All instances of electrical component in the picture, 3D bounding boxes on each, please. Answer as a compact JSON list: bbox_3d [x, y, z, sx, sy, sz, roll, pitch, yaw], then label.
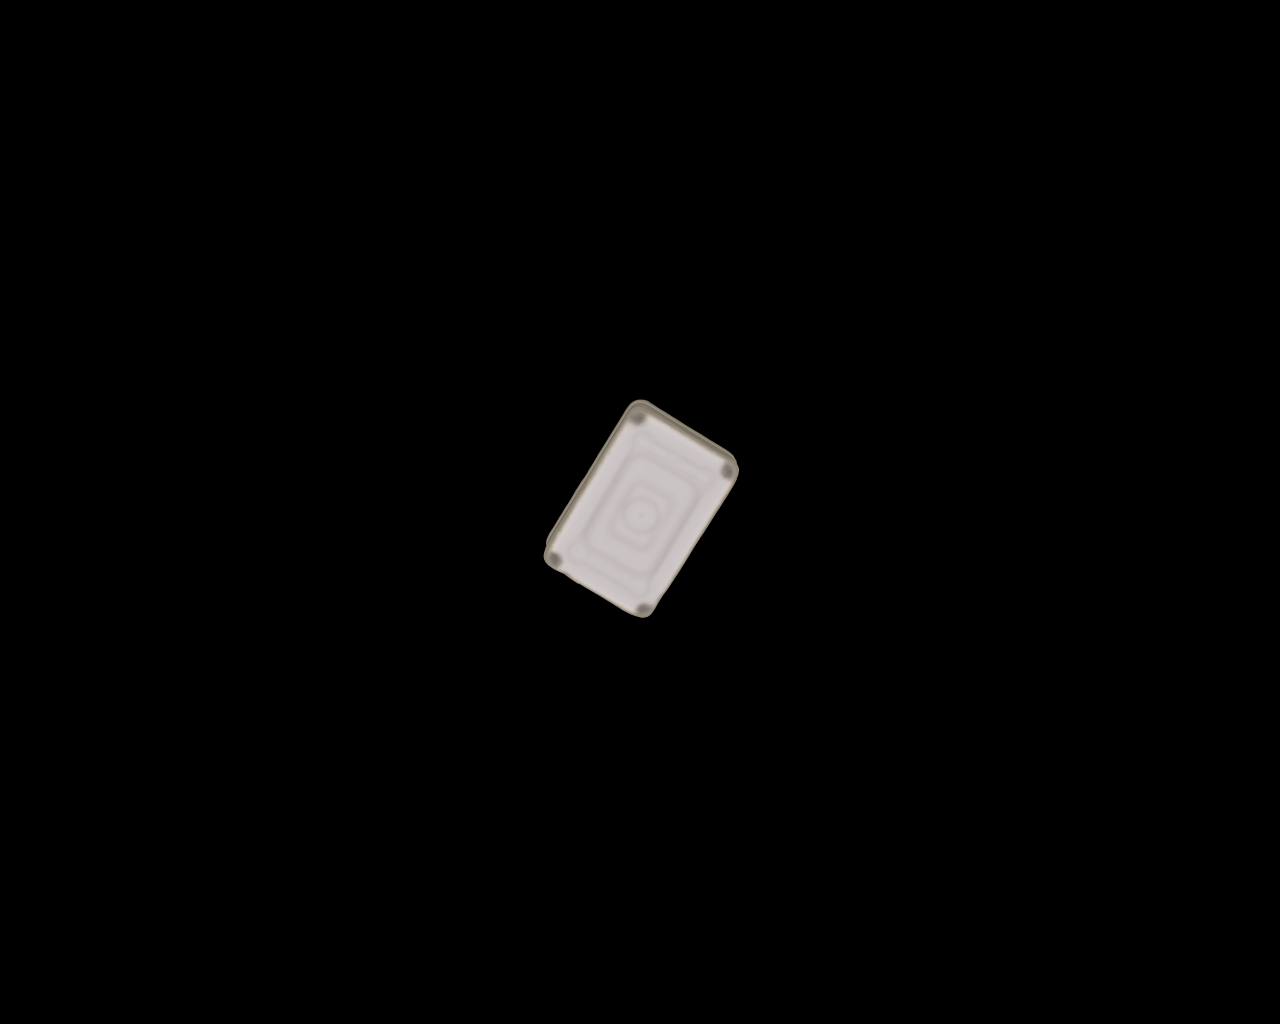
[{"bbox_3d":[0.001,-0.003,0.650,0.078,0.113,0.057,31,8,-5],"label":"electrical component"}]
